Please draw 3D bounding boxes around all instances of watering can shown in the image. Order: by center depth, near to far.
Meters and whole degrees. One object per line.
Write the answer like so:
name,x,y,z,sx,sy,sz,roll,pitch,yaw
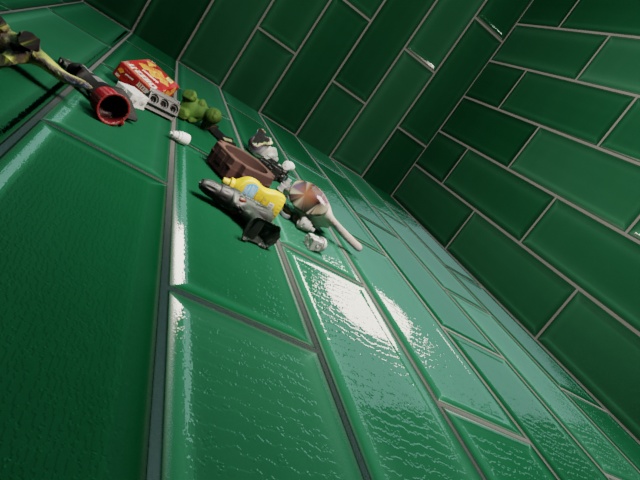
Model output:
watering can,0.005,-0.090,1.782,0.350,0.105,0.221,35,-10,14

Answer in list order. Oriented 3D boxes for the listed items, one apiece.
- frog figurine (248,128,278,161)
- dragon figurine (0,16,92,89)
frog figurine,-0.259,-0.407,2.351,0.138,0.124,0.156,32,-25,25
dragon figurine,-0.816,-0.521,1.396,0.407,0.122,0.246,29,7,-26
